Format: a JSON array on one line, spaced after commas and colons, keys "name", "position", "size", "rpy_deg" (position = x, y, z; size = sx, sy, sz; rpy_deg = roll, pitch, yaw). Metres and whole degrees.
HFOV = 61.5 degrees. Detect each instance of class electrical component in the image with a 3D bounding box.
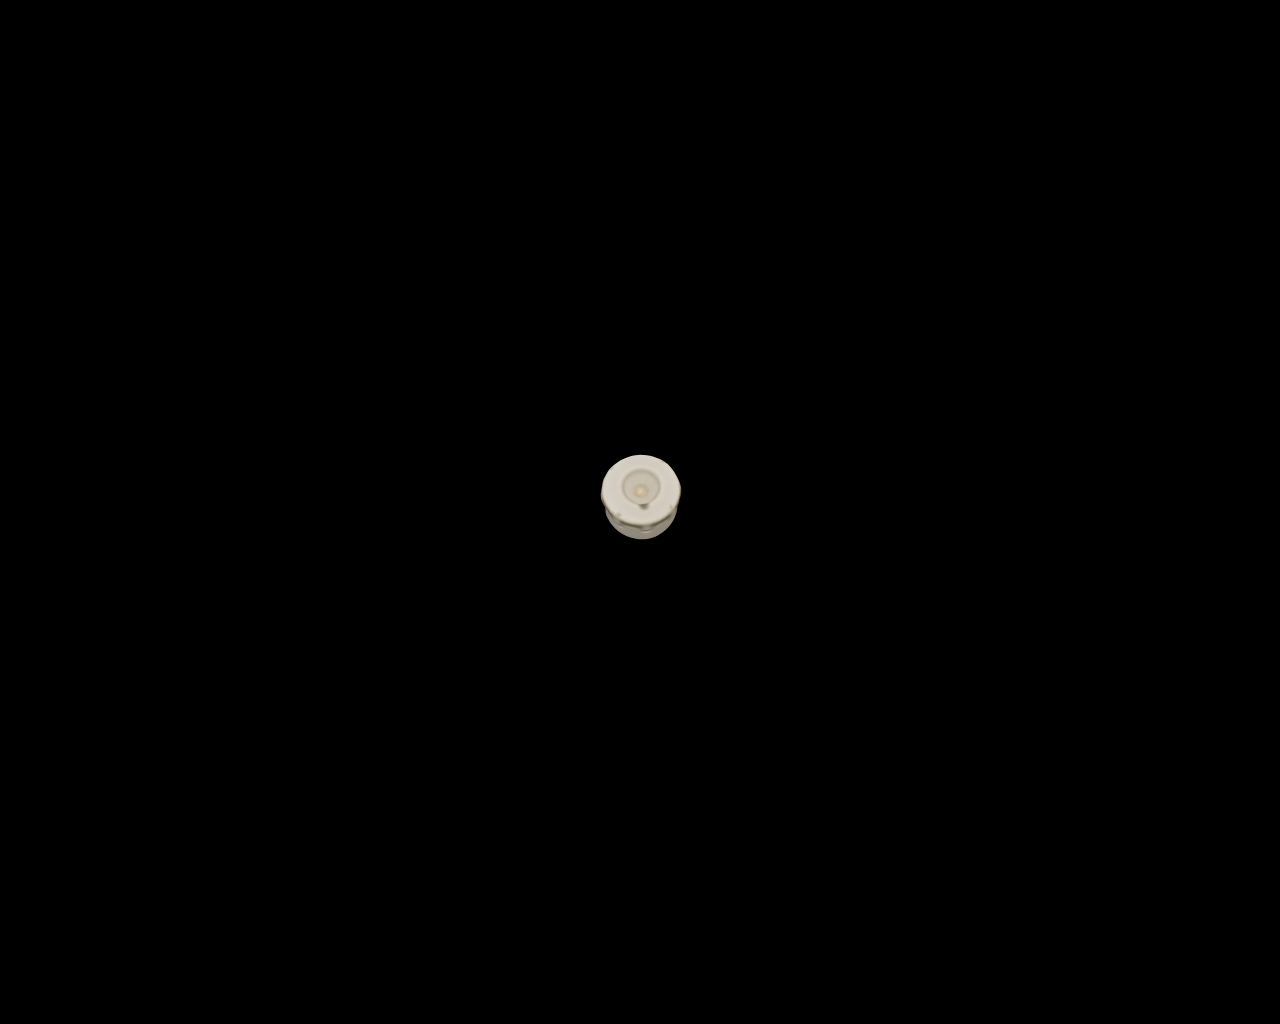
[{"name": "electrical component", "position": [0.001, -0.003, 0.650], "size": [0.048, 0.048, 0.062], "rpy_deg": [0, -25, 0]}]
